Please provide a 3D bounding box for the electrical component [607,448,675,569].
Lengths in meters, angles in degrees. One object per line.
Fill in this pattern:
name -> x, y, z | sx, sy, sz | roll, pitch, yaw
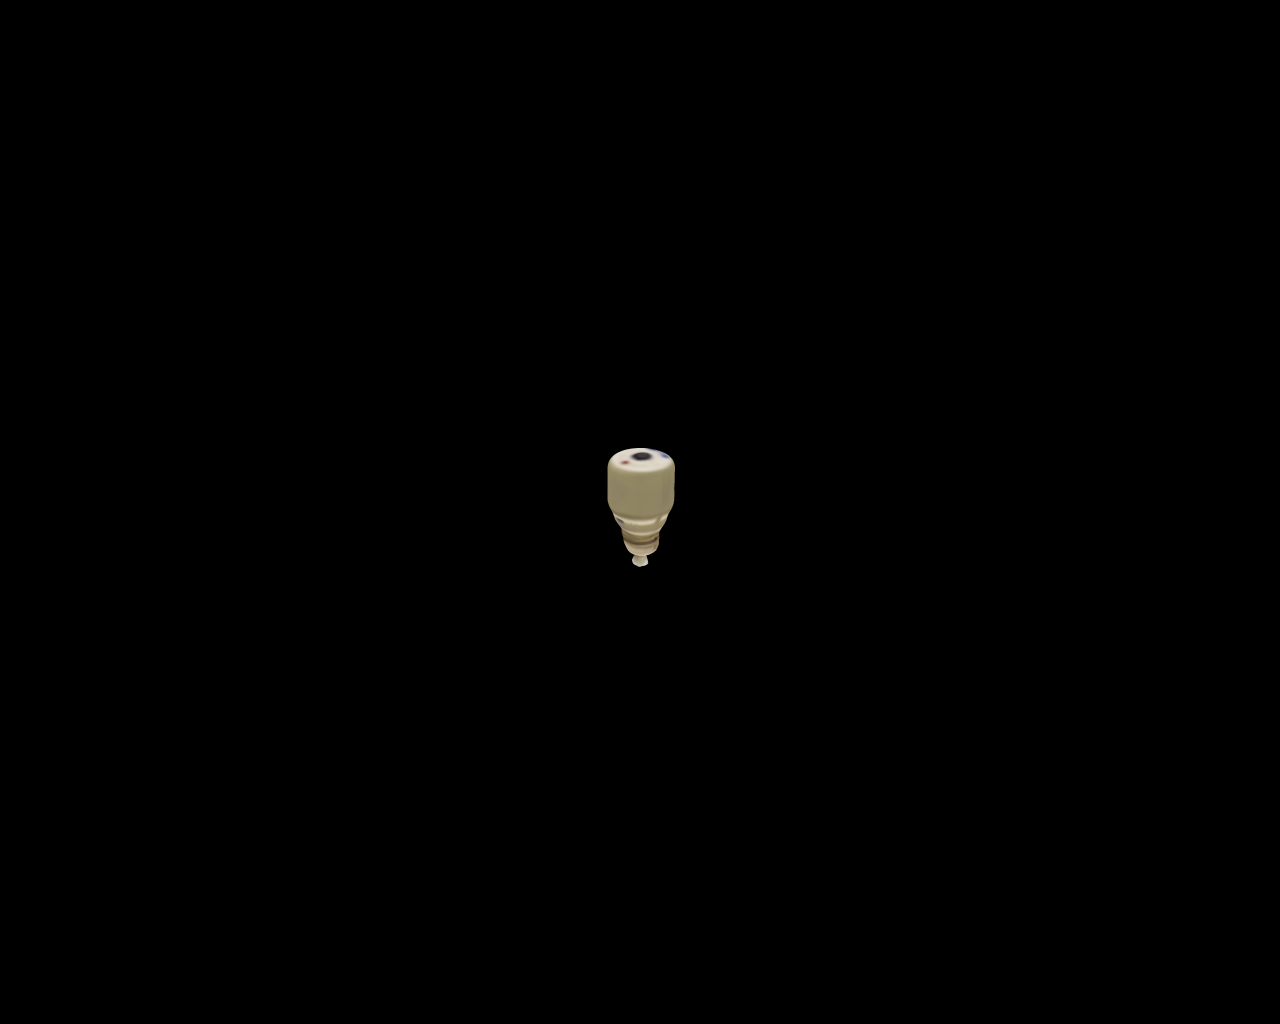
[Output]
electrical component -> 0.001, -0.003, 0.650 | 0.040, 0.078, 0.040 | 0, 26, 0
